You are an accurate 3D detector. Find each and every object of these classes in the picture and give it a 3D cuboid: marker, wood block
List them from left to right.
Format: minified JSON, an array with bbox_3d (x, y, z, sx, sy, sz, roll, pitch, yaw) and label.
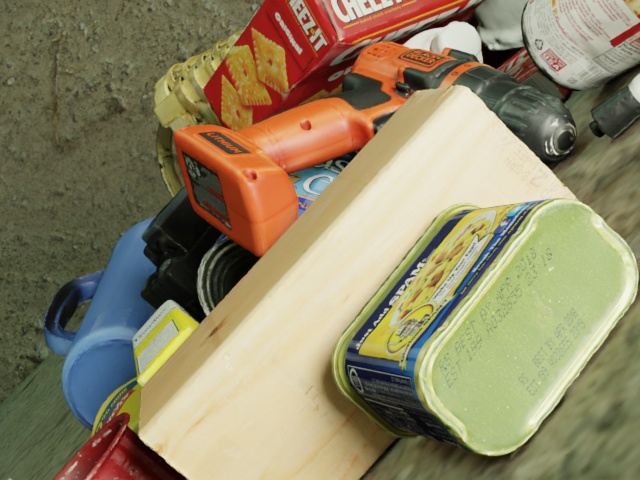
[{"bbox_3d":[0.017,0.033,0.506,0.206,0.090,0.091,-47,10,-1],"label":"wood block"},{"bbox_3d":[0.177,-0.089,0.507,0.121,0.020,0.020,-41,11,32],"label":"marker"}]

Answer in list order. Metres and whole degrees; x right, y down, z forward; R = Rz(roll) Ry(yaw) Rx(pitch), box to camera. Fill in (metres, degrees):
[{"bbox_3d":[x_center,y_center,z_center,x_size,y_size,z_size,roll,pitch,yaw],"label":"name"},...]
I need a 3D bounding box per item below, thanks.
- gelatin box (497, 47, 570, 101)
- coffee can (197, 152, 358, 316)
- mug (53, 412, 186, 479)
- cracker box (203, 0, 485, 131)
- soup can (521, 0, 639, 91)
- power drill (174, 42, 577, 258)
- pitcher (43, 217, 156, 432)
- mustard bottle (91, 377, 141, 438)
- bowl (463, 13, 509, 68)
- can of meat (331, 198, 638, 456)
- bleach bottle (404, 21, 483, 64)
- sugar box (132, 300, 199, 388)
[{"bbox_3d":[0.136,-0.104,0.715,0.089,0.030,0.073,-35,15,50],"label":"gelatin box"},{"bbox_3d":[-0.005,0.001,0.686,0.103,0.102,0.140,-40,12,37],"label":"coffee can"},{"bbox_3d":[-0.111,0.161,0.565,0.117,0.081,0.093,-46,9,4],"label":"mug"},{"bbox_3d":[0.023,-0.153,0.800,0.164,0.072,0.214,-27,-3,-27],"label":"cracker box"},{"bbox_3d":[0.166,-0.130,0.579,0.068,0.068,0.102,-52,10,-29],"label":"soup can"},{"bbox_3d":[0.026,-0.055,0.610,0.187,0.057,0.185,-24,28,-23],"label":"power drill"},{"bbox_3d":[-0.163,0.079,0.970,0.149,0.145,0.242,-45,12,17],"label":"pitcher"},{"bbox_3d":[-0.130,0.143,0.763,0.096,0.058,0.192,-62,13,-3],"label":"mustard bottle"},{"bbox_3d":[0.115,-0.155,0.940,0.162,0.055,0.162,-46,10,10],"label":"bowl"},{"bbox_3d":[0.062,0.031,0.412,0.102,0.057,0.084,-50,12,-14],"label":"can of meat"},{"bbox_3d":[0.047,-0.091,0.807,0.102,0.068,0.251,-23,-8,-24],"label":"bleach bottle"},{"bbox_3d":[-0.065,0.085,0.637,0.048,0.093,0.176,-47,10,-4],"label":"sugar box"}]
